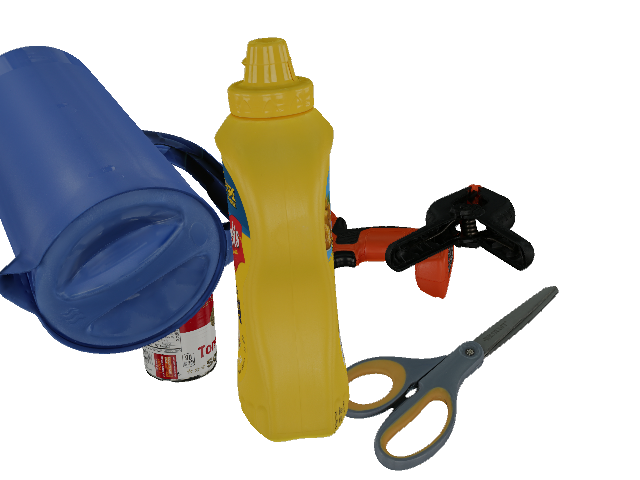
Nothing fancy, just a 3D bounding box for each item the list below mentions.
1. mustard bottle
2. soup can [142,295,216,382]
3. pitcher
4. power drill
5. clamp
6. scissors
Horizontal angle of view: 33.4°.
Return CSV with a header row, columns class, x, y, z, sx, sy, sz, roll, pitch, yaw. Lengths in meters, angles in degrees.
class,x,y,z,sx,sy,sz,roll,pitch,yaw
mustard bottle,-0.019,-0.004,0.532,0.058,0.192,0.096,-5,20,-4
soup can,-0.128,0.067,0.951,0.068,0.102,0.068,-1,24,0
pitcher,-0.165,-0.044,0.772,0.149,0.145,0.243,37,10,-46
power drill,0.045,0.021,1.145,0.188,0.057,0.184,4,31,13
clamp,0.137,-0.010,0.926,0.120,0.039,0.171,8,26,21
scissors,0.084,0.079,0.754,0.096,0.016,0.201,23,49,23
